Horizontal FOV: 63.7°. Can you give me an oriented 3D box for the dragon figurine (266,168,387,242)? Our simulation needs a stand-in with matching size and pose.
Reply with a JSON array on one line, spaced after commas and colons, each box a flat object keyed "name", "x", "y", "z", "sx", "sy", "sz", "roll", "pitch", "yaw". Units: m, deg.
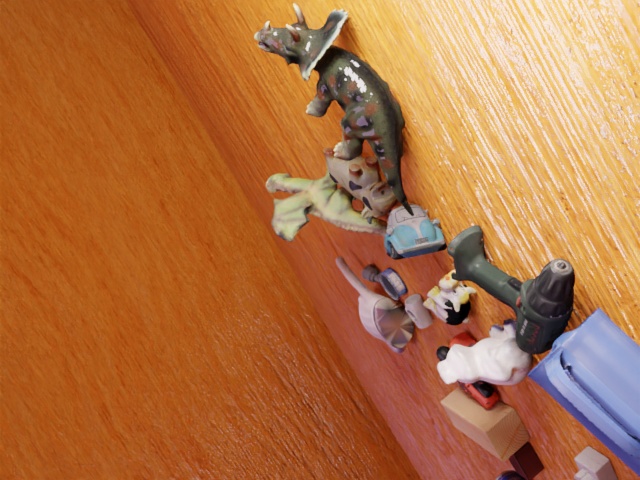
[{"name": "dragon figurine", "x": 0.004, "y": -0.062, "z": 1.229, "sx": 0.417, "sy": 0.244, "sz": 0.119, "roll": 49, "pitch": 160, "yaw": 39}]

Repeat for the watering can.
[{"name": "watering can", "x": 0.164, "y": 0.200, "z": 1.547, "sx": 0.346, "sy": 0.105, "sz": 0.223, "roll": 58, "pitch": 166, "yaw": -5}]

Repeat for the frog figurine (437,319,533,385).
[{"name": "frog figurine", "x": 0.307, "y": 0.232, "z": 0.955, "sx": 0.122, "sy": 0.160, "sz": 0.137, "roll": 57, "pitch": 167, "yaw": -6}]
